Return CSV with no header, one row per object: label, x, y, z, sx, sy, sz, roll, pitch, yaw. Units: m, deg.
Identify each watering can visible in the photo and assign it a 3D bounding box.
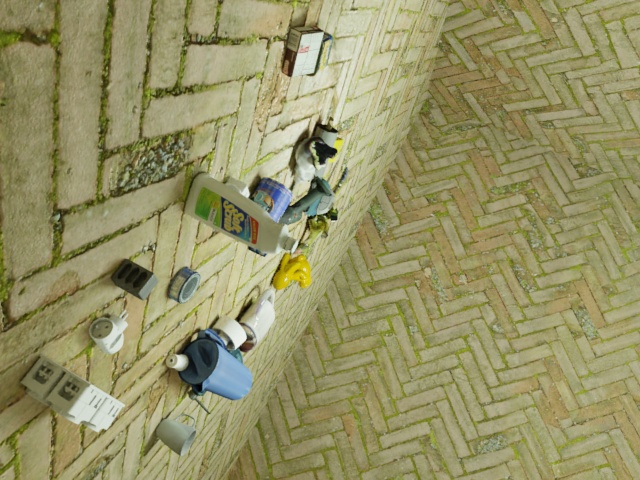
watering can,-0.239,0.326,1.912,0.229,0.104,0.339,-52,164,-43

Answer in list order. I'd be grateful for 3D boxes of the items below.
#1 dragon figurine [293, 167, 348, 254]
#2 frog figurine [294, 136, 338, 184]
dragon figurine,0.007,-0.111,2.200,0.415,0.122,0.240,-59,-175,-16
frog figurine,-0.041,-0.256,1.650,0.158,0.121,0.140,-22,-142,49
